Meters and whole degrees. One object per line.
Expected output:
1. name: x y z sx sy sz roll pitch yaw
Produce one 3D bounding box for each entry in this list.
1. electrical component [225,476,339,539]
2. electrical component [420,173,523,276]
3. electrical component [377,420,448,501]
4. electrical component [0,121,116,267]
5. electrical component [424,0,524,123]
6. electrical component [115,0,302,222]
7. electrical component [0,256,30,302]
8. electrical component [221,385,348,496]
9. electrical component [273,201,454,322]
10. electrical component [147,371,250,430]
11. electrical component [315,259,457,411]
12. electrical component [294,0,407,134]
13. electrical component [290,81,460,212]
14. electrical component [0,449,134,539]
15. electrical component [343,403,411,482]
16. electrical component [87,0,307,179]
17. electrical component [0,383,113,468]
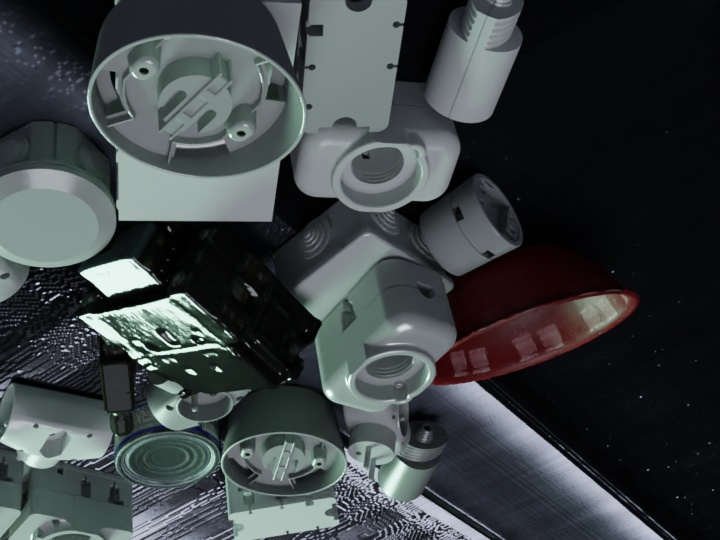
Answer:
1. electrical component: -0.067 0.189 0.918 0.089 0.055 0.050 -9 139 -3
2. electrical component: 0.072 -0.028 0.710 0.047 0.055 0.055 -32 135 27
3. electrical component: 0.046 0.158 0.920 0.043 0.043 0.081 3 136 -17
4. electrical component: -0.185 -0.044 0.634 0.080 0.051 0.080 -7 139 -6
5. electrical component: 0.068 -0.128 0.605 0.043 0.043 0.081 3 137 -16
6. electrical component: -0.087 -0.101 0.585 0.089 0.061 0.150 0 137 -12
7. electrical component: -0.258 -0.012 0.658 0.079 0.044 0.077 -18 138 7
8. electrical component: -0.061 0.141 0.856 0.099 0.064 0.099 -3 127 -4
9. electrical component: 0.000 0.000 0.728 0.100 0.048 0.100 -37 133 26
10. electrical component: -0.128 0.075 0.786 0.077 0.044 0.079 -34 134 23
11. electrical component: 0.016 0.047 0.700 0.054 0.059 0.095 19 130 -31
12. electrical component: -0.009 -0.126 0.579 0.050 0.055 0.089 -3 138 -10
13. electrical component: 0.008 -0.074 0.639 0.095 0.059 0.053 1 137 -14
14. electrical component: -0.293 0.204 0.880 0.186 0.060 0.105 21 129 -32
15. electrical component: 0.011 0.127 0.851 0.044 0.079 0.077 -2 141 14
16. electrical component: -0.077 -0.086 0.505 0.099 0.064 0.099 -7 138 -6
17. electrical component: -0.237 0.124 0.816 0.077 0.043 0.079 16 132 -28
